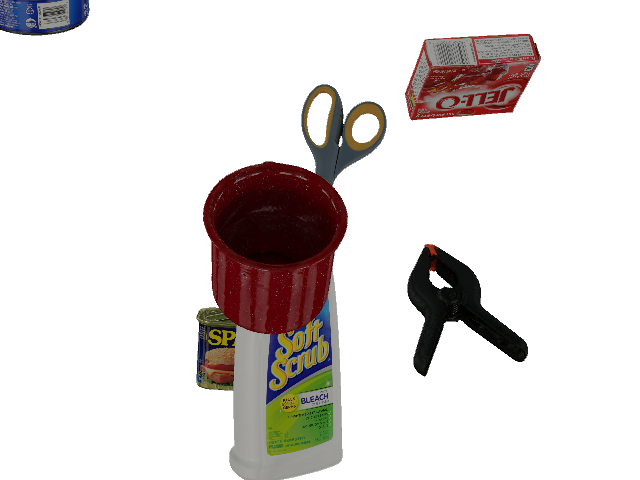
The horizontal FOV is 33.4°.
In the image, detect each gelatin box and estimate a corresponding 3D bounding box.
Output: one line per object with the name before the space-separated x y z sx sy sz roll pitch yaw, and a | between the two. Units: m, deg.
gelatin box | 0.117 -0.126 0.831 0.089 0.030 0.073 -5 -25 -11

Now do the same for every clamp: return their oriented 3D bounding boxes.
clamp | 0.149 0.072 1.134 0.120 0.171 0.039 3 -43 -9

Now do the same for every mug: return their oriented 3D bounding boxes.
mug | -0.033 0.000 0.722 0.093 0.117 0.081 -2 -40 -8

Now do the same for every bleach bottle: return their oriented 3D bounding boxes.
bleach bottle | -0.034 0.077 0.930 0.102 0.251 0.068 -8 12 -25

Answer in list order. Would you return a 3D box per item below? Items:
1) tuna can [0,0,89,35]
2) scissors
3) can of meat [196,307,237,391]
tuna can | -0.227 -0.195 0.847 0.086 0.034 0.086 4 35 -3
scissors | 0.021 -0.061 1.076 0.096 0.202 0.016 -2 -11 0
can of meat | -0.095 0.128 1.247 0.102 0.084 0.057 4 13 -1
